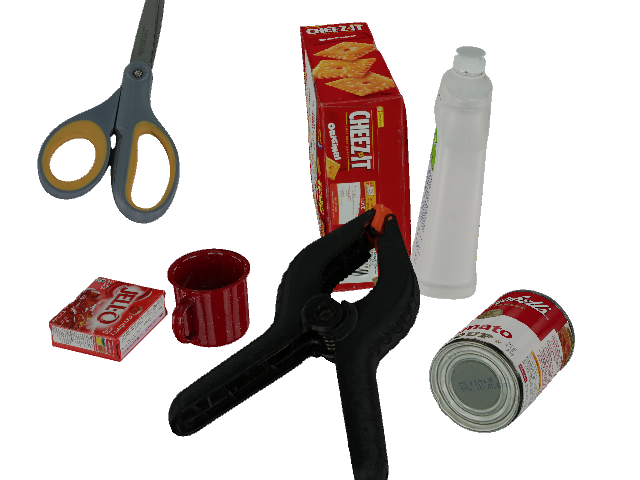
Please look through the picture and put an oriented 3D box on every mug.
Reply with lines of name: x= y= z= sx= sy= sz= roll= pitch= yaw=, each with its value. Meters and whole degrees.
mug: x=-0.129 y=0.073 z=1.204 sx=0.093 sy=0.081 sz=0.117 roll=12 pitch=33 yaw=23

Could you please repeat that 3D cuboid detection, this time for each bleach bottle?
bleach bottle: x=0.137 y=-0.070 z=1.082 sx=0.068 sy=0.251 sz=0.102 roll=3 pitch=32 yaw=-1

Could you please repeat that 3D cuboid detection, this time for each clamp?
clamp: x=0.012 y=0.056 z=0.568 sx=0.120 sy=0.171 sz=0.039 roll=26 pitch=-26 yaw=21

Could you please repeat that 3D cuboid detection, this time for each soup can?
soup can: x=0.125 y=0.082 z=0.735 sx=0.069 sy=0.068 sz=0.102 roll=0 pitch=16 yaw=33

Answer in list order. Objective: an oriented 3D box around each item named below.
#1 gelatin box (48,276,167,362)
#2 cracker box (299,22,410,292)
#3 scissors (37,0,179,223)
gelatin box: x=-0.194 y=0.071 z=0.985 sx=0.073 sy=0.030 sz=0.089 roll=11 pitch=31 yaw=20
cracker box: x=0.027 y=-0.079 z=0.913 sx=0.072 sy=0.164 sz=0.213 roll=-5 pitch=27 yaw=-2
scissors: x=-0.138 y=-0.099 z=0.695 sx=0.096 sy=0.202 sz=0.016 roll=-5 pitch=-29 yaw=-13
